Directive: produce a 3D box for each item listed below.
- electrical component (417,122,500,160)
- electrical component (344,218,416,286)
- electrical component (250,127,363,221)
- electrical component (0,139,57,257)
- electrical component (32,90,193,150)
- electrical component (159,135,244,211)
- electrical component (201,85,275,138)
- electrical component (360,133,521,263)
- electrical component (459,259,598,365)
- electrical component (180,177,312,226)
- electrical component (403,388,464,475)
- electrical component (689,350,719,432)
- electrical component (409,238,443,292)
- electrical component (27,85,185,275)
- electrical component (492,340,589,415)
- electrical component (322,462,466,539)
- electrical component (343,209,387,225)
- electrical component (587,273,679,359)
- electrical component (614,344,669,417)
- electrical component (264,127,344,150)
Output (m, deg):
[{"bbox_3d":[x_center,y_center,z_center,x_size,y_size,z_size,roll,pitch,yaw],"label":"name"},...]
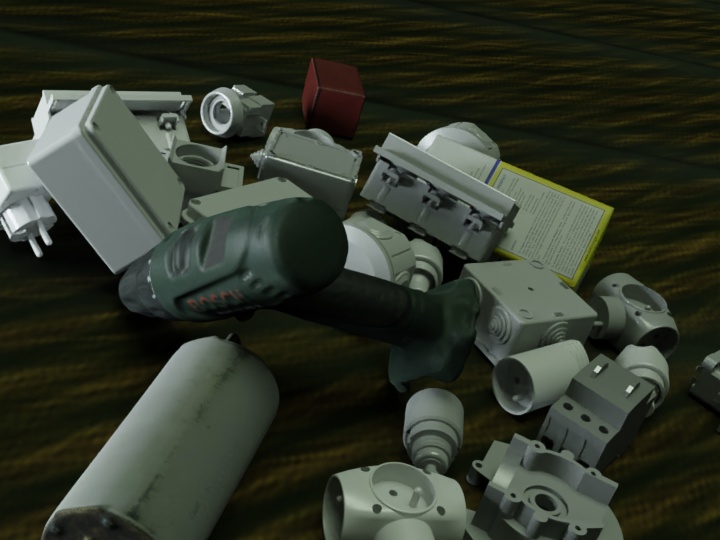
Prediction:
[{"bbox_3d":[0.095,-0.103,1.048,0.080,0.080,0.051,25,26,13],"label":"electrical component"},{"bbox_3d":[0.000,0.000,0.836,0.080,0.080,0.051,32,28,23],"label":"electrical component"},{"bbox_3d":[-0.053,-0.079,0.953,0.096,0.061,0.061,17,31,-2],"label":"electrical component"},{"bbox_3d":[-0.253,-0.047,0.806,0.047,0.066,0.076,-20,76,-45],"label":"electrical component"},{"bbox_3d":[-0.210,-0.115,0.923,0.121,0.079,0.063,-5,67,-33],"label":"electrical component"},{"bbox_3d":[-0.140,-0.071,0.894,0.081,0.063,0.042,12,31,-10],"label":"electrical component"},{"bbox_3d":[-0.122,-0.155,1.056,0.066,0.048,0.055,34,27,26],"label":"electrical component"},{"bbox_3d":[0.066,-0.058,0.913,0.121,0.063,0.079,30,5,14],"label":"electrical component"},{"bbox_3d":[0.131,0.034,0.875,0.100,0.048,0.099,-4,36,-33],"label":"electrical component"},{"bbox_3d":[-0.081,-0.025,0.856,0.078,0.057,0.113,36,36,28],"label":"electrical component"},{"bbox_3d":[0.049,0.113,0.716,0.040,0.040,0.078,16,31,-2],"label":"electrical component"},{"bbox_3d":[0.307,0.096,0.872,0.081,0.042,0.064,-17,41,-44],"label":"electrical component"},{"bbox_3d":[0.047,0.006,0.885,0.043,0.043,0.062,14,33,-5],"label":"electrical component"},{"bbox_3d":[-0.186,-0.069,0.803,0.108,0.056,0.108,56,10,-24],"label":"electrical component"},{"bbox_3d":[0.144,0.079,0.814,0.081,0.043,0.043,-10,41,-38],"label":"electrical component"},{"bbox_3d":[0.024,0.156,0.631,0.077,0.044,0.079,6,32,-18],"label":"electrical component"},{"bbox_3d":[-0.004,-0.027,0.916,0.040,0.040,0.046,35,40,27],"label":"electrical component"},{"bbox_3d":[0.217,0.040,0.912,0.079,0.044,0.077,3,34,-22],"label":"electrical component"},{"bbox_3d":[0.219,0.089,0.836,0.043,0.043,0.062,18,32,1],"label":"electrical component"},{"bbox_3d":[-0.046,-0.110,1.022,0.077,0.044,0.079,19,31,3],"label":"electrical component"}]
